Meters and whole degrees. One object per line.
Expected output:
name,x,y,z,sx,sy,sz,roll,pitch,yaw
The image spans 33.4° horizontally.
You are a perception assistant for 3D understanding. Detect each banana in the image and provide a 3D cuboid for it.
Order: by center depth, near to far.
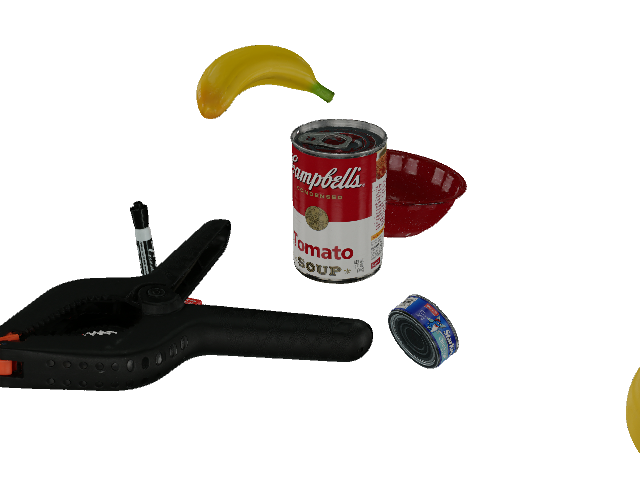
banana,-0.059,-0.150,0.979,0.070,0.037,0.197,41,32,20

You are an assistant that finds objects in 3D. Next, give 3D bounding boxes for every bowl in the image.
bowl,0.069,-0.046,1.115,0.162,0.055,0.162,6,23,-3

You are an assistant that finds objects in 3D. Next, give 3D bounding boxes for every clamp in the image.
clamp,-0.097,0.040,0.625,0.209,0.036,0.165,-10,30,-29

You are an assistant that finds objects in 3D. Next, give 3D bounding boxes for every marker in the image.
marker,-0.191,0.015,1.170,0.020,0.121,0.020,-5,21,2

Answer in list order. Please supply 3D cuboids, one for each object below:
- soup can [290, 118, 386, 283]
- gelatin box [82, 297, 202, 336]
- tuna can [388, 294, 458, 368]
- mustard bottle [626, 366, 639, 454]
soup can,0.013,-0.029,0.769,0.068,0.102,0.068,0,27,0
gelatin box,-0.165,0.071,0.980,0.089,0.030,0.073,10,22,21
tuna can,0.119,0.108,1.253,0.033,0.086,0.086,-36,17,-24
mustard bottle,0.215,0.103,0.563,0.096,0.058,0.191,-3,36,1
